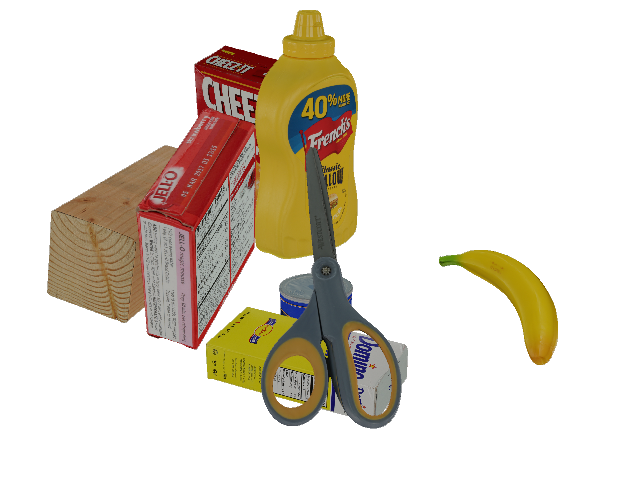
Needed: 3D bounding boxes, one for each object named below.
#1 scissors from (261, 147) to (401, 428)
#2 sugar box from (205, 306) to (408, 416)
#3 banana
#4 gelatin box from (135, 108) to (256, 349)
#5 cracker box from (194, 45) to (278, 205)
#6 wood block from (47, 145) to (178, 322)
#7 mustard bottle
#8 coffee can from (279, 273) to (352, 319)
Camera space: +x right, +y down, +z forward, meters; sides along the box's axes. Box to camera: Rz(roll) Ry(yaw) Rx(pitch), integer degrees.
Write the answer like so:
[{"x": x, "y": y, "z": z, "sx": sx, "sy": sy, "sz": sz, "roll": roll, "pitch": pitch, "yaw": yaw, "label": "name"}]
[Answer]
[{"x": -0.012, "y": 0.035, "z": 0.694, "sx": 0.096, "sy": 0.202, "sz": 0.016, "roll": -21, "pitch": -26, "yaw": -6, "label": "scissors"}, {"x": -0.012, "y": 0.116, "z": 1.027, "sx": 0.176, "sy": 0.048, "sz": 0.093, "roll": 9, "pitch": 25, "yaw": 21, "label": "sugar box"}, {"x": 0.200, "y": 0.059, "z": 1.109, "sx": 0.069, "sy": 0.037, "sz": 0.198, "roll": -33, "pitch": 37, "yaw": -5, "label": "banana"}, {"x": -0.057, "y": -0.005, "z": 0.500, "sx": 0.030, "sy": 0.089, "sz": 0.073, "roll": 16, "pitch": 48, "yaw": 11, "label": "gelatin box"}, {"x": -0.064, "y": -0.107, "z": 1.279, "sx": 0.164, "sy": 0.214, "sz": 0.072, "roll": 20, "pitch": 40, "yaw": 27, "label": "cracker box"}, {"x": -0.171, "y": -0.013, "z": 1.054, "sx": 0.090, "sy": 0.091, "sz": 0.205, "roll": 19, "pitch": 27, "yaw": 15, "label": "wood block"}, {"x": -0.010, "y": -0.087, "z": 0.855, "sx": 0.058, "sy": 0.192, "sz": 0.096, "roll": 19, "pitch": 27, "yaw": 41, "label": "mustard bottle"}, {"x": -0.006, "y": 0.129, "z": 1.504, "sx": 0.103, "sy": 0.140, "sz": 0.103, "roll": 0, "pitch": 19, "yaw": 0, "label": "coffee can"}]
